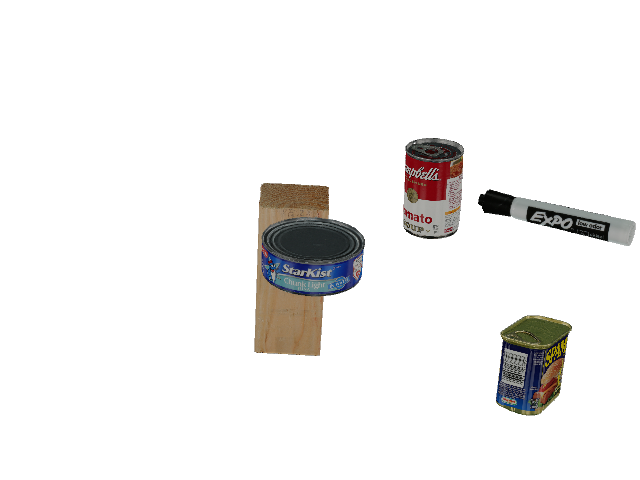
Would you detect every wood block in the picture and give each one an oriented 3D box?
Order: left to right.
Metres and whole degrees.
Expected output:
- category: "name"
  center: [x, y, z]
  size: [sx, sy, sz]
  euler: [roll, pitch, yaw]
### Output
- category: "wood block"
  center: [-0.039, 0.037, 1.400]
  size: [0.090, 0.206, 0.091]
  euler: [3, 23, -2]

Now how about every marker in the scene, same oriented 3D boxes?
- category: "marker"
  center: [0.178, -0.019, 0.814]
  size: [0.121, 0.020, 0.020]
  euler: [15, 7, 28]

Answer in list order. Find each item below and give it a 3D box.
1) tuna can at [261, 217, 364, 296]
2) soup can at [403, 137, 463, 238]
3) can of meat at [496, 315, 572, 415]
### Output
- category: "tuna can"
  center: [-0.007, 0.013, 0.886]
  size: [0.086, 0.034, 0.086]
  euler: [2, 25, -1]
- category: "soup can"
  center: [0.132, -0.061, 1.256]
  size: [0.068, 0.102, 0.068]
  euler: [0, 27, 0]
- category: "can of meat"
  center: [0.236, 0.138, 1.186]
  size: [0.058, 0.084, 0.101]
  euler: [13, 16, 29]
